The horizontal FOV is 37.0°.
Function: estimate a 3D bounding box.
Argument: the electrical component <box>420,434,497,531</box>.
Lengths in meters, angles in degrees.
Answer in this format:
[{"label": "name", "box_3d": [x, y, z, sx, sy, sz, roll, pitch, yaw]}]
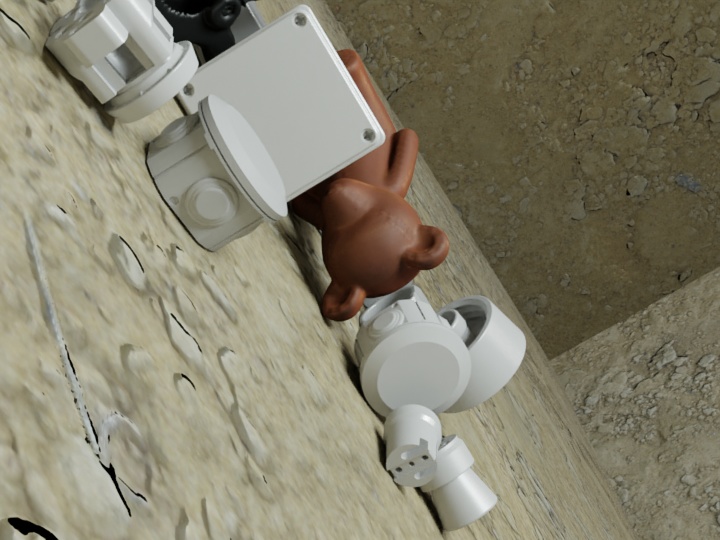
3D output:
[{"label": "electrical component", "box_3d": [0.066, 0.152, 0.771, 0.055, 0.045, 0.045, 59, 9, 0]}]

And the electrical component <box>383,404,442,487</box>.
[{"label": "electrical component", "box_3d": [0.035, 0.120, 0.729, 0.040, 0.040, 0.046, 57, 16, -19]}]

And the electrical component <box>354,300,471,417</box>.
[{"label": "electrical component", "box_3d": [0.036, 0.065, 0.781, 0.080, 0.080, 0.051, 55, 5, -29]}]

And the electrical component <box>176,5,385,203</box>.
[{"label": "electrical component", "box_3d": [-0.054, -0.109, 0.749, 0.108, 0.109, 0.056, 59, 6, -5]}]

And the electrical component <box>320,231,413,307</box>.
[{"label": "electrical component", "box_3d": [0.007, -0.020, 0.981, 0.089, 0.050, 0.055, 59, 9, -9]}]

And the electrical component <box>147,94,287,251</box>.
[{"label": "electrical component", "box_3d": [-0.080, -0.055, 0.612, 0.080, 0.051, 0.080, 57, 9, -14]}]

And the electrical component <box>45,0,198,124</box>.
[{"label": "electrical component", "box_3d": [-0.122, -0.114, 0.558, 0.057, 0.058, 0.078, 52, 11, -28]}]

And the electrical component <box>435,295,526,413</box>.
[{"label": "electrical component", "box_3d": [0.090, 0.070, 0.983, 0.060, 0.108, 0.108, 49, 12, -23]}]

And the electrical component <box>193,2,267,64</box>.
[{"label": "electrical component", "box_3d": [-0.103, -0.185, 0.875, 0.096, 0.061, 0.061, 60, 7, -9]}]

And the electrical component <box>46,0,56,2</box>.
[{"label": "electrical component", "box_3d": [-0.170, -0.182, 0.540, 0.065, 0.047, 0.077, 61, 11, 6]}]

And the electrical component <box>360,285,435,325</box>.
[{"label": "electrical component", "box_3d": [0.038, 0.053, 0.909, 0.059, 0.054, 0.095, 58, 9, -14]}]
